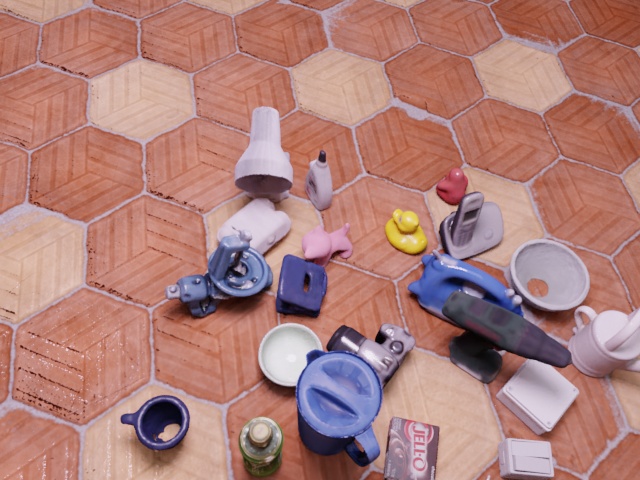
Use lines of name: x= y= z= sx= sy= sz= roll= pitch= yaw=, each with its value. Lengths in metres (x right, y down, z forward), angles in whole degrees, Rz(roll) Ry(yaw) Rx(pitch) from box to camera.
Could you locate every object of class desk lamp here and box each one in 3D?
desk lamp: x=-0.118 y=-0.167 z=1.231 sx=0.118 sy=0.213 sz=0.203 roll=1 pitch=60 yaw=-4

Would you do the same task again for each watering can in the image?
watering can: x=0.571 y=0.191 z=1.096 sx=0.172 sy=0.194 sz=0.101 roll=26 pitch=61 yaw=10

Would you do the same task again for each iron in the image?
iron: x=0.317 y=0.103 z=1.155 sx=0.258 sy=0.141 sz=0.119 roll=25 pitch=61 yaw=9

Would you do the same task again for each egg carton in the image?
egg carton: x=-0.139 y=-0.021 z=1.228 sx=0.107 sy=0.069 sz=0.150 roll=39 pitch=64 yaw=17

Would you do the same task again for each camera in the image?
camera: x=0.092 y=0.209 z=1.097 sx=0.136 sy=0.101 sz=0.143 roll=35 pitch=63 yaw=15

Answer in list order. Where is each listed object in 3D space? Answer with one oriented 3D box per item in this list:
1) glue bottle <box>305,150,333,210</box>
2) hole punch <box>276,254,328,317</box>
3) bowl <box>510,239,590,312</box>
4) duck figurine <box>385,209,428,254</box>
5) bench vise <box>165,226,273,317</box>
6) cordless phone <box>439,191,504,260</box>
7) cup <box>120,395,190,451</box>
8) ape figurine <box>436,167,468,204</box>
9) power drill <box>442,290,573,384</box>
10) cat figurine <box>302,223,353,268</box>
glue bottle: x=0.000 y=-0.139 z=1.249 sx=0.037 sy=0.173 sz=0.078 roll=-27 pitch=66 yaw=-19
hole punch: x=-0.036 y=0.091 z=1.160 sx=0.101 sy=0.091 sz=0.108 roll=7 pitch=60 yaw=0
bowl: x=0.475 y=0.086 z=1.217 sx=0.167 sy=0.075 sz=0.167 roll=2 pitch=60 yaw=-4
duck figurine: x=0.194 y=-0.025 z=1.250 sx=0.078 sy=0.086 sz=0.104 roll=-39 pitch=70 yaw=-23
bench vise: x=-0.185 y=0.068 z=1.085 sx=0.208 sy=0.220 sz=0.121 roll=-35 pitch=68 yaw=-22
cordless phone: x=0.337 y=-0.047 z=1.218 sx=0.148 sy=0.185 sz=0.094 roll=-22 pitch=64 yaw=-16
cup: x=-0.282 y=0.326 z=1.000 sx=0.118 sy=0.095 sz=0.091 roll=5 pitch=60 yaw=-2
ape figurine: x=0.309 y=-0.132 z=1.319 sx=0.078 sy=0.092 sz=0.076 roll=-2 pitch=60 yaw=-6
power drill: x=0.325 y=0.190 z=1.066 sx=0.229 sy=0.208 sz=0.076 roll=32 pitch=62 yaw=13
cat figurine: x=0.011 y=0.004 z=1.199 sx=0.128 sy=0.118 sz=0.067 roll=-27 pitch=66 yaw=-19
